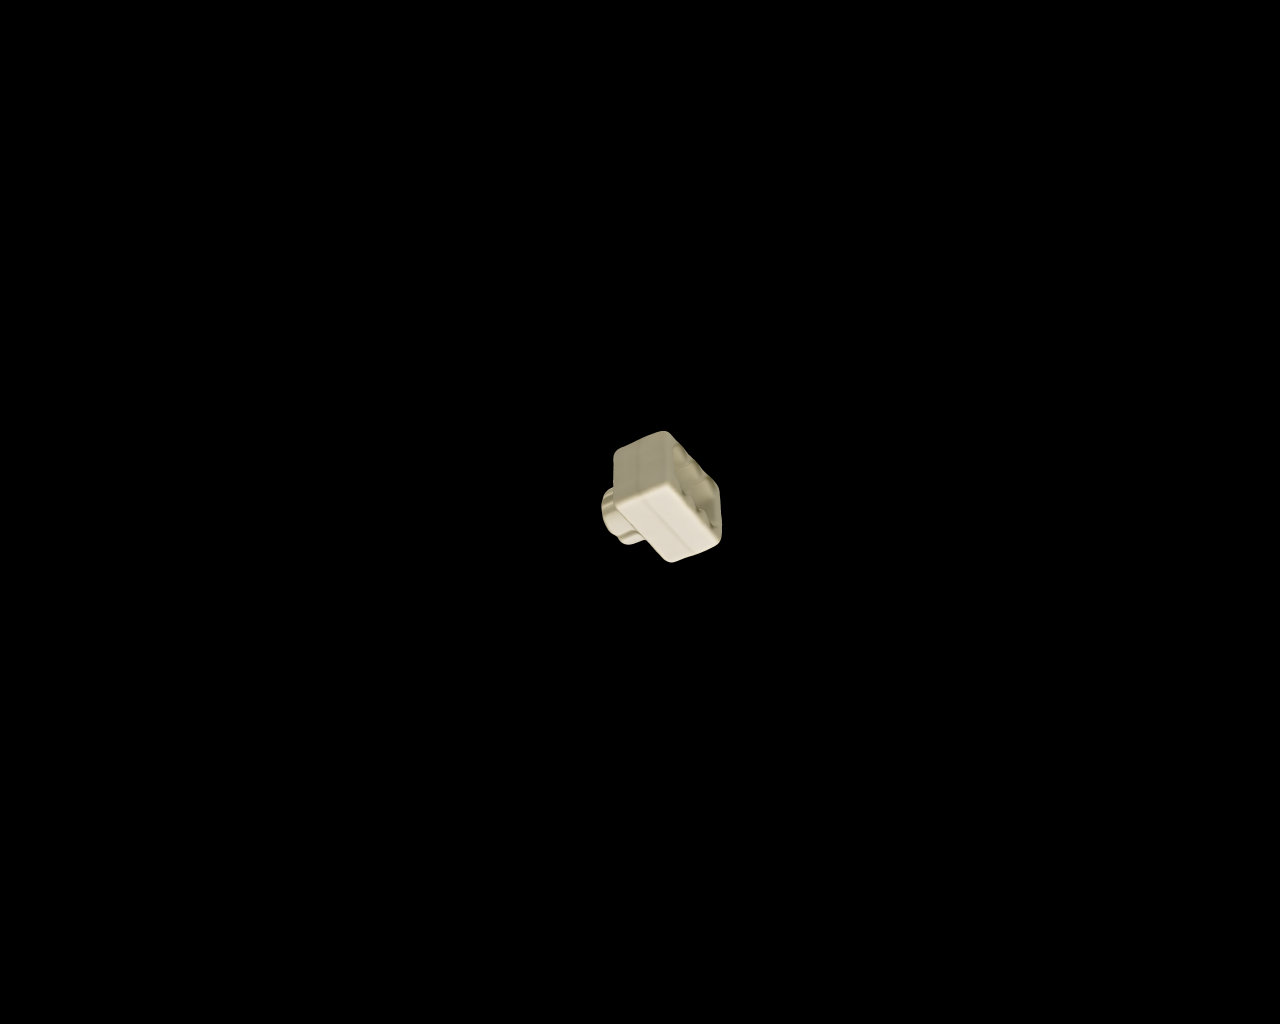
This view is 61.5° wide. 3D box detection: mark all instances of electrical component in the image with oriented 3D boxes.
[{"bbox_3d":[0.001,-0.003,0.650,0.076,0.047,0.065,-22,-45,24],"label":"electrical component"}]
